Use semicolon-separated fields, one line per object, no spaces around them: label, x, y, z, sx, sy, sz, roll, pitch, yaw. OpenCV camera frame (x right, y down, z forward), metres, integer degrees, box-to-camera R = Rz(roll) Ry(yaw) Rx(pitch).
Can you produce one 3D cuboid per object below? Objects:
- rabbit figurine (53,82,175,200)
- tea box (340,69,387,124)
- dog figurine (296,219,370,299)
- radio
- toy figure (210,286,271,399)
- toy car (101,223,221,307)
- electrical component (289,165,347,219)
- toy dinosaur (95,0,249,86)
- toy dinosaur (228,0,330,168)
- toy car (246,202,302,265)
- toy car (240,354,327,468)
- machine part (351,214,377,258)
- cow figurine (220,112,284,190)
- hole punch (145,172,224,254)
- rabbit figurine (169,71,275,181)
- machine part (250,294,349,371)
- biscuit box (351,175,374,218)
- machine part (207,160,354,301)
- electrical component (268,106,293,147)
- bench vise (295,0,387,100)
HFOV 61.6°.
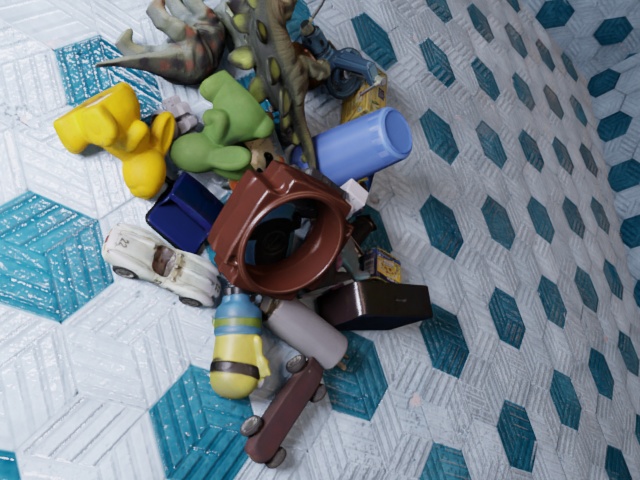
rabbit figurine;-0.304;-0.149;0.850;0.173;0.122;0.162;62;31;-24
tea box;0.111;-0.349;1.351;0.068;0.098;0.169;28;54;-32
dog figurine;-0.002;-0.003;1.069;0.191;0.108;0.219;-5;70;-43
radio;0.112;0.137;1.090;0.229;0.131;0.073;9;64;-42
toy figure;-0.136;0.163;0.870;0.089;0.082;0.180;2;76;-25
toy car;-0.240;0.042;0.840;0.201;0.056;0.073;31;52;-31
electrical component;-0.036;-0.086;0.979;0.134;0.115;0.058;29;65;-43
toy dinosaur;-0.240;-0.364;1.001;0.192;0.131;0.405;41;53;-23
toy dinosaur;-0.074;-0.317;1.026;0.198;0.105;0.470;-47;119;-47
toy car;-0.103;-0.013;0.962;0.109;0.161;0.103;-12;39;-25
toy car;-0.059;0.283;0.907;0.089;0.053;0.202;54;47;-18
machine part;0.080;-0.007;1.200;0.084;0.039;0.139;47;46;-7
cow figurine;-0.134;-0.158;1.023;0.127;0.085;0.195;2;72;-51
hole punch;-0.209;-0.051;0.897;0.142;0.092;0.116;41;43;-19
rabbit figurine;-0.171;-0.170;0.924;0.170;0.121;0.159;-43;81;-8
machine part;-0.032;0.161;0.976;0.243;0.079;0.079;41;47;-23
biscuit box;0.081;-0.140;1.245;0.059;0.063;0.203;41;47;-26
machine part;-0.058;-0.009;0.863;0.201;0.201;0.087;22;18;-42
electrical component;-0.076;-0.248;1.141;0.045;0.078;0.102;-19;89;-9
bench vise;0.051;-0.408;1.233;0.129;0.241;0.223;-45;140;-16
